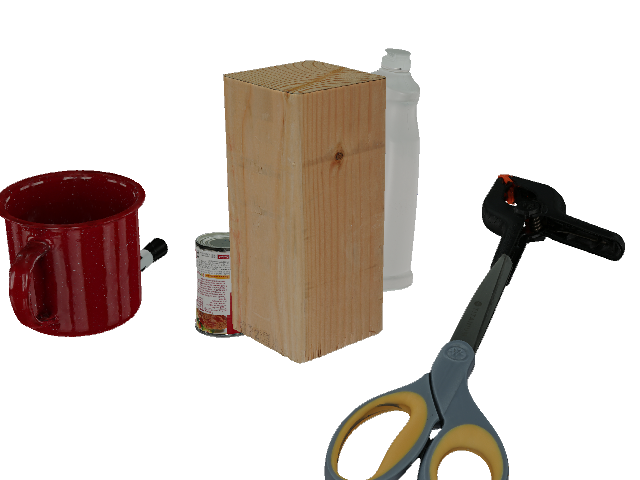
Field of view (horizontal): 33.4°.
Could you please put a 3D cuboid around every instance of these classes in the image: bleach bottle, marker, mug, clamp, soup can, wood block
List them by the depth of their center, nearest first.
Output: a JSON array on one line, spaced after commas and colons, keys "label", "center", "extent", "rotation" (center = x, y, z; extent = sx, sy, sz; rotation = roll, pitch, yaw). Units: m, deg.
[{"label": "mug", "center": [-0.160, 0.014, 0.676], "extent": [0.093, 0.081, 0.117], "rotation": [7, 26, 12]}, {"label": "wood block", "center": [-0.011, -0.025, 0.819], "extent": [0.090, 0.206, 0.090], "rotation": [-17, 26, -38]}, {"label": "marker", "center": [-0.177, 0.028, 0.977], "extent": [0.020, 0.020, 0.121], "rotation": [0, 24, 29]}, {"label": "clamp", "center": [0.209, -0.016, 0.998], "extent": [0.120, 0.039, 0.171], "rotation": [-3, 32, 1]}, {"label": "bleach bottle", "center": [0.070, -0.079, 1.155], "extent": [0.068, 0.251, 0.103], "rotation": [-5, 23, -30]}, {"label": "soup can", "center": [-0.105, 0.047, 1.176], "extent": [0.068, 0.102, 0.068], "rotation": [1, 17, -1]}]

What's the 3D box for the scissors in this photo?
[{"label": "scissors", "center": [0.083, 0.076, 0.556], "extent": [0.096, 0.016, 0.201], "rotation": [27, 47, 30]}]
